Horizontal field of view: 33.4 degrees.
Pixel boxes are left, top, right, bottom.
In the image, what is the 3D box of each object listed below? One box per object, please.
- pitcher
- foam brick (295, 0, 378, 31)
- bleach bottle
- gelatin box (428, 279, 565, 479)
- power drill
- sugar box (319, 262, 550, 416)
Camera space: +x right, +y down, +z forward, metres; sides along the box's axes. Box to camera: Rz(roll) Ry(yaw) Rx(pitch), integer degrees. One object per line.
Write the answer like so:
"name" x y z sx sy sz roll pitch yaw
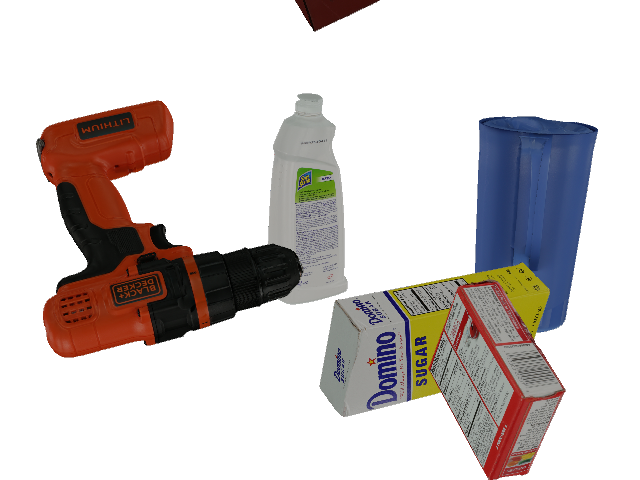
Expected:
"pitcher" 0.239 -0.019 1.232 0.149 0.243 0.145 -6 16 -32
"foam brick" 0.013 -0.206 0.808 0.078 0.053 0.051 -27 -30 -2
"bleach bottle" -0.012 -0.052 1.281 0.102 0.251 0.068 -13 28 -33
"gelatin box" 0.099 0.079 0.610 0.030 0.073 0.089 -6 43 -20
"power drill" -0.123 -0.014 0.784 0.184 0.188 0.057 -14 -33 -13
"sugar box" 0.091 0.078 0.845 0.176 0.093 0.048 -12 40 -26
